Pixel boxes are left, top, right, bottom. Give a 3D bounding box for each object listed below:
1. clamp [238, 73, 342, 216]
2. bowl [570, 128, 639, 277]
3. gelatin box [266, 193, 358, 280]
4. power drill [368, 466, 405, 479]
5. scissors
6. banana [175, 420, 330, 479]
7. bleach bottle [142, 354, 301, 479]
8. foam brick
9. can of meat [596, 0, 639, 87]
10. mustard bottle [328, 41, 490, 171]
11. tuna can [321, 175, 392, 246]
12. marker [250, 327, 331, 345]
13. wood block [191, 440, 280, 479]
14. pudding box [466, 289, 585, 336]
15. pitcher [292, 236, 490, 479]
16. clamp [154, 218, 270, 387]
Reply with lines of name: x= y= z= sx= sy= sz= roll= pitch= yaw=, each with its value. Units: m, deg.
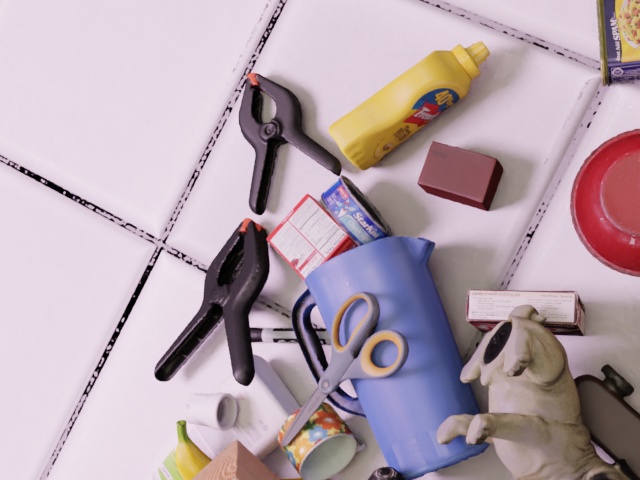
clamp: x=-0.041 y=-0.124 z=1.254 sx=0.120 sy=0.039 sz=0.171 roll=-15 pitch=76 yaw=14
bowl: x=0.337 y=-0.044 z=1.099 sx=0.162 sy=0.055 sz=0.162 roll=-3 pitch=80 yaw=19
gelatin box: x=-0.008 y=0.002 z=1.215 sx=0.073 sy=0.030 sz=0.089 roll=-49 pitch=53 yaw=6
power drill: x=0.139 y=0.305 z=1.065 sx=0.188 sy=0.057 sz=0.184 roll=3 pitch=124 yaw=18
scissors: x=0.026 y=0.149 z=1.081 sx=0.096 sy=0.016 sz=0.202 roll=30 pitch=111 yaw=28
banana: x=-0.078 y=0.262 z=1.156 sx=0.197 sy=0.037 sz=0.070 roll=24 pitch=109 yaw=-16
bleach bottle: x=-0.139 y=0.246 z=1.212 sx=0.251 sy=0.068 sz=0.102 roll=-41 pitch=74 yaw=11
foam brick: x=0.155 y=-0.070 z=1.169 sx=0.078 sy=0.051 sz=0.053 roll=19 pitch=86 yaw=21
can of meat: x=0.337 y=-0.219 z=1.128 sx=0.084 sy=0.057 sz=0.102 roll=-4 pitch=80 yaw=16
mustard bottle: x=0.104 y=-0.155 z=1.177 sx=0.192 sy=0.096 sz=0.058 roll=-36 pitch=71 yaw=10
tuna can: x=0.040 y=-0.029 z=1.184 sx=0.034 sy=0.086 sz=0.086 roll=-41 pitch=70 yaw=10
marker: x=-0.034 y=0.110 z=1.221 sx=0.121 sy=0.020 sz=0.020 roll=0 pitch=81 yaw=19
wood block: x=-0.046 y=0.318 z=1.101 sx=0.091 sy=0.090 sz=0.206 roll=-43 pitch=103 yaw=7
pudding box: x=0.213 y=0.076 z=1.103 sx=0.114 sy=0.090 sz=0.039 roll=-2 pitch=78 yaw=18
pitcher: x=0.077 y=0.128 z=1.128 sx=0.144 sy=0.149 sz=0.243 roll=-16 pitch=76 yaw=-20
clamp: x=-0.100 y=0.074 z=1.211 sx=0.165 sy=0.036 sz=0.210 roll=4 pitch=66 yaw=49
